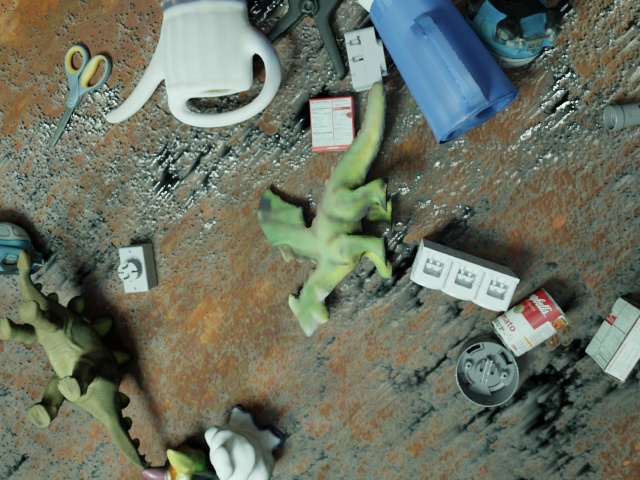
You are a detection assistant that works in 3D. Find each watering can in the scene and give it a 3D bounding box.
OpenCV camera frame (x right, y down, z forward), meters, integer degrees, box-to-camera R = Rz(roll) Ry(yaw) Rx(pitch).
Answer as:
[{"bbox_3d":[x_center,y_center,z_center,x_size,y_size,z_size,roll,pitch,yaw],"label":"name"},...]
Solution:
[{"bbox_3d":[-0.226,-0.301,0.864,0.347,0.104,0.223,1,96,19],"label":"watering can"}]

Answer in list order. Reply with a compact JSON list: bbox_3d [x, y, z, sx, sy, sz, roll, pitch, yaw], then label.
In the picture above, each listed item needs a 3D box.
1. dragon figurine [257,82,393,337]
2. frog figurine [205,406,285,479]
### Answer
[{"bbox_3d":[0.003,-0.043,0.854,0.242,0.123,0.408,0,95,18],"label":"dragon figurine"},{"bbox_3d":[-0.145,0.380,0.890,0.122,0.161,0.137,-37,90,14],"label":"frog figurine"}]
